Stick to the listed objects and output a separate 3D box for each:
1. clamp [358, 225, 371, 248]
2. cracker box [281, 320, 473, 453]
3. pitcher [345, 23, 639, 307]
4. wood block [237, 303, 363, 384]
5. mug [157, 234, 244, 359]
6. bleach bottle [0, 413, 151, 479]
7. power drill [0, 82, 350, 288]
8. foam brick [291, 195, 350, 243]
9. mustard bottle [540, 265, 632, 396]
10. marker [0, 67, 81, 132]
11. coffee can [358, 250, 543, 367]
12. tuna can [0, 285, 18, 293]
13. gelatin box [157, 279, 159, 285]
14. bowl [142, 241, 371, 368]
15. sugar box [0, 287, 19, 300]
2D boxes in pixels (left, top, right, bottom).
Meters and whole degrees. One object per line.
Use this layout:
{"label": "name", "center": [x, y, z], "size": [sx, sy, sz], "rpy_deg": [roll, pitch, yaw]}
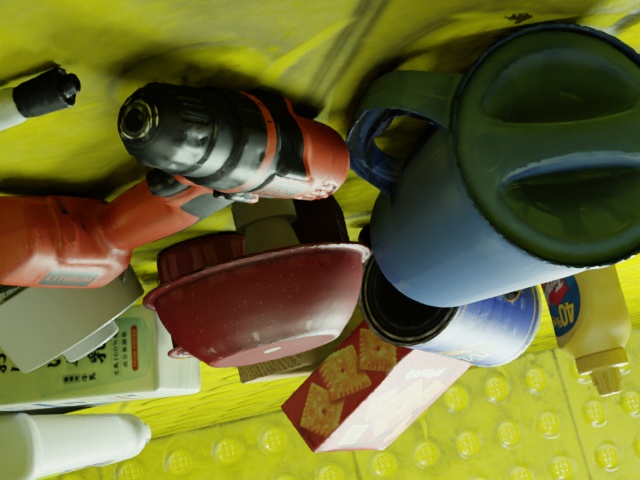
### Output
{"label": "clamp", "center": [0.105, 0.000, 0.979], "size": [0.120, 0.039, 0.171], "rpy_deg": [-10, 162, 12]}
{"label": "cracker box", "center": [0.085, 0.130, 1.111], "size": [0.214, 0.072, 0.164], "rpy_deg": [-46, 152, 16]}
{"label": "pitcher", "center": [0.099, -0.032, 0.660], "size": [0.145, 0.149, 0.243], "rpy_deg": [-27, 175, -16]}
{"label": "wood block", "center": [0.004, 0.097, 1.175], "size": [0.091, 0.090, 0.205], "rpy_deg": [-24, 165, 37]}
{"label": "mug", "center": [-0.081, 0.046, 0.870], "size": [0.093, 0.081, 0.117], "rpy_deg": [-18, 167, 19]}
{"label": "bleach bottle", "center": [-0.250, 0.208, 1.092], "size": [0.103, 0.068, 0.250], "rpy_deg": [-17, 168, 24]}
{"label": "power drill", "center": [-0.096, -0.027, 0.585], "size": [0.188, 0.057, 0.184], "rpy_deg": [-20, 167, 26]}
{"label": "foam brick", "center": [-0.005, 0.001, 0.820], "size": [0.051, 0.053, 0.078], "rpy_deg": [-15, 168, 6]}
{"label": "mustard bottle", "center": [0.212, 0.033, 0.876], "size": [0.058, 0.191, 0.096], "rpy_deg": [-12, 167, -10]}
{"label": "marker", "center": [-0.163, -0.052, 0.486], "size": [0.121, 0.020, 0.020], "rpy_deg": [-17, 167, 14]}
{"label": "coffee can", "center": [0.113, 0.050, 0.912], "size": [0.103, 0.103, 0.140], "rpy_deg": [-22, 156, 32]}
{"label": "tuna can", "center": [-0.227, 0.013, 0.675], "size": [0.086, 0.034, 0.086], "rpy_deg": [-13, 168, -3]}
{"label": "gelatin box", "center": [-0.097, 0.045, 0.967], "size": [0.089, 0.030, 0.073], "rpy_deg": [-13, 168, -2]}
{"label": "bowl", "center": [-0.037, 0.050, 0.733], "size": [0.162, 0.055, 0.162], "rpy_deg": [-13, 168, -3]}
{"label": "sugar box", "center": [-0.253, 0.055, 0.806], "size": [0.175, 0.048, 0.093], "rpy_deg": [-8, 166, -32]}
